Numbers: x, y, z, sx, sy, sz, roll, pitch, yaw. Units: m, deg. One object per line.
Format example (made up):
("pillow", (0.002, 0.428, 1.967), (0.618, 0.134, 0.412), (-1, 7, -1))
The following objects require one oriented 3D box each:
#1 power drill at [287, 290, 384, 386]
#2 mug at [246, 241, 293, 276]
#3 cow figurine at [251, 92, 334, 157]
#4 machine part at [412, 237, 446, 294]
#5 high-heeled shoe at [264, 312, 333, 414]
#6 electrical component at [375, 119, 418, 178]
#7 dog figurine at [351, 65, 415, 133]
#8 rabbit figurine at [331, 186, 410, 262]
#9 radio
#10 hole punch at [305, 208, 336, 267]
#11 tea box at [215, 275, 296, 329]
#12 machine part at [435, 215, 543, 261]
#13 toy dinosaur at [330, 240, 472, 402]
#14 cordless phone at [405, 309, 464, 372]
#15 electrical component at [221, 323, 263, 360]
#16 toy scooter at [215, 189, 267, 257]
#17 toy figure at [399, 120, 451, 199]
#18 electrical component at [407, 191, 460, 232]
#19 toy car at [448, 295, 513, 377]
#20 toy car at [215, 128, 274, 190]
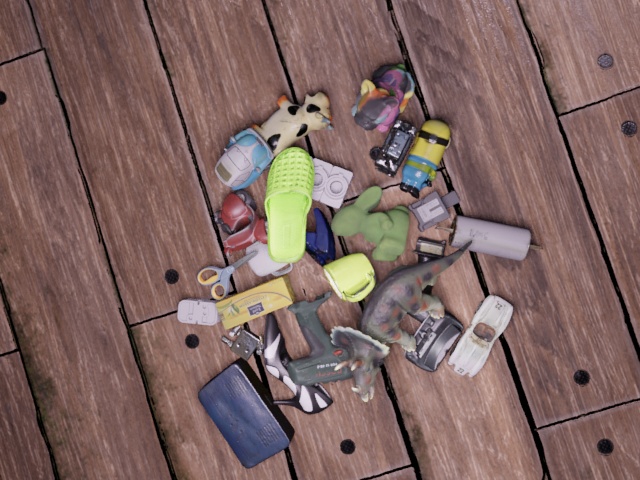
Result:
("power drill", (0.021, 0.225, 1.246), (0.232, 0.086, 0.207), (-15, 88, -21))
("mug", (-0.101, 0.039, 1.259), (0.107, 0.081, 0.109), (-24, 120, 21))
("cow figurine", (-0.055, -0.274, 1.267), (0.195, 0.085, 0.127), (-43, 80, 0))
("machine part", (0.252, 0.064, 1.263), (0.084, 0.039, 0.138), (8, 88, -4))
("high-heeled shoe", (-0.052, 0.289, 1.261), (0.145, 0.086, 0.248), (-6, 94, 3))
("electrical component", (0.172, -0.207, 1.224), (0.058, 0.134, 0.115), (25, 93, 5))
("dog figurine", (0.142, -0.321, 1.186), (0.108, 0.219, 0.191), (36, 93, 0))
("rabbit figurine", (0.115, -0.043, 1.229), (0.170, 0.121, 0.159), (14, 82, -1))
("radio", (-0.177, 0.409, 1.272), (0.131, 0.073, 0.229), (-36, 85, 4))
("hole punch", (-0.003, -0.004, 1.240), (0.092, 0.142, 0.116), (-39, 75, -1))
("tea box", (-0.148, 0.143, 1.261), (0.170, 0.098, 0.068), (-21, 88, 2))
("machine part", (0.387, -0.005, 1.232), (0.243, 0.079, 0.079), (13, 90, 4))
("toy dinosaur", (0.162, 0.138, 1.151), (0.131, 0.192, 0.404), (34, 96, 42))
("cordless phone", (0.225, 0.205, 1.252), (0.184, 0.088, 0.146), (34, 93, 15))
("electrical component", (-0.179, 0.244, 1.287), (0.102, 0.045, 0.078), (39, 91, 4))
("toy scooter", (-0.186, -0.032, 1.243), (0.135, 0.075, 0.184), (-39, 57, -11))
("toy figure", (0.244, -0.188, 1.240), (0.082, 0.089, 0.180), (27, 89, -2))
("electrical component", (0.272, -0.075, 1.258), (0.119, 0.048, 0.075), (-24, 88, 5))
("toy car", (0.370, 0.222, 1.241), (0.073, 0.056, 0.201), (31, 91, 4))
("toy car", (-0.192, -0.176, 1.244), (0.161, 0.103, 0.109), (-38, 89, 38))
